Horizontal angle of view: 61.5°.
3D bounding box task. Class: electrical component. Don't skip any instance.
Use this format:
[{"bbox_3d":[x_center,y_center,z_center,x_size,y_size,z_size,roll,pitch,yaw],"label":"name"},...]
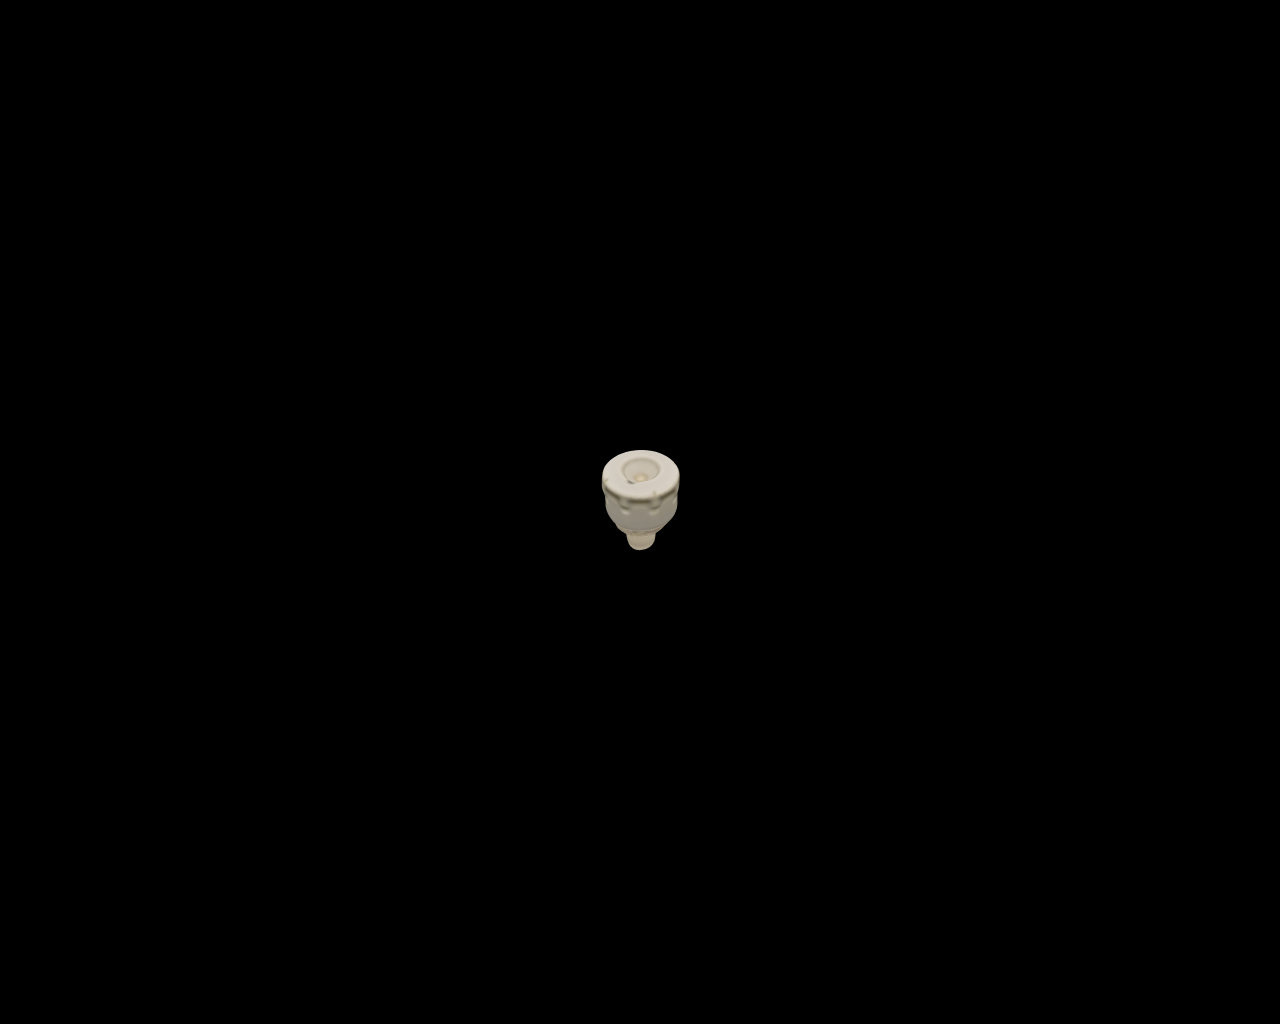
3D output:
[{"bbox_3d":[0.001,-0.003,0.650,0.048,0.062,0.048,0,40,0],"label":"electrical component"}]
